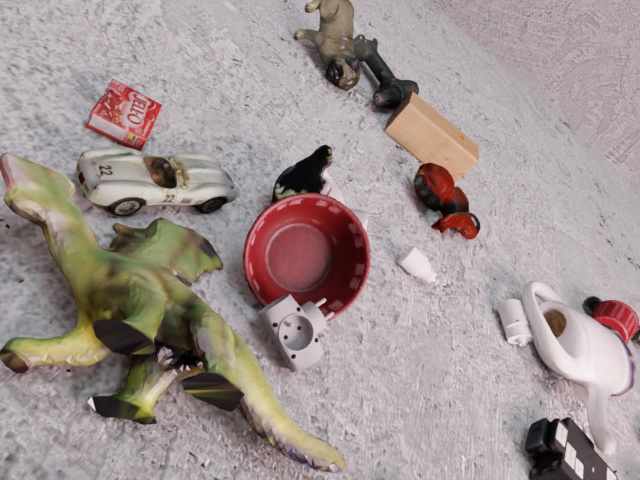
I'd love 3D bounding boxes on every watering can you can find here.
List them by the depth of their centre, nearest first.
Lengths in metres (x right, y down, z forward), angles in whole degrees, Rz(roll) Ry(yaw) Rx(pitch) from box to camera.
[{"bbox_3d":[0.465,0.220,0.902,0.223,0.102,0.356,25,36,-25],"label":"watering can"}]

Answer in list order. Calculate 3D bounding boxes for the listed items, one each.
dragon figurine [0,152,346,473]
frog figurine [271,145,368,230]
[{"bbox_3d":[-0.137,0.059,0.515,0.406,0.120,0.248,36,27,-24],"label":"dragon figurine"},{"bbox_3d":[0.002,-0.038,0.761,0.140,0.122,0.156,-108,173,-46],"label":"frog figurine"}]
